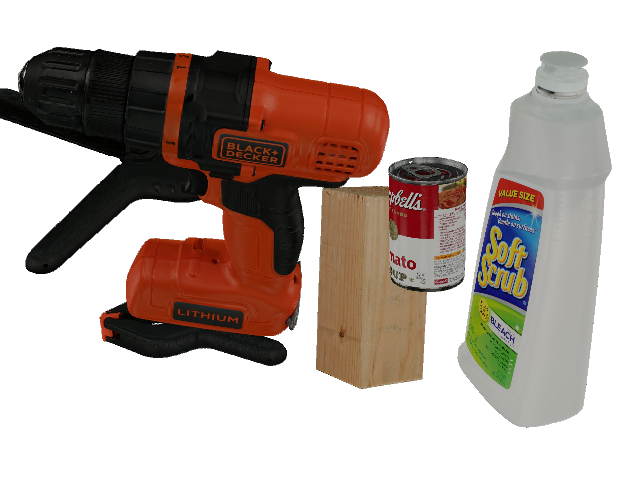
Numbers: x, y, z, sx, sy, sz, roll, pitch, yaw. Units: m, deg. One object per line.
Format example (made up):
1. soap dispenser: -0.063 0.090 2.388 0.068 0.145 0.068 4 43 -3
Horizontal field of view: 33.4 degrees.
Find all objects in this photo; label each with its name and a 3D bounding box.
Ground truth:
1. power drill: -0.068 -0.024 0.585 0.184 0.057 0.188 9 -37 -4
2. bleach bottle: 0.142 -0.003 0.704 0.068 0.251 0.103 -11 32 -17
3. clamp: -0.113 0.069 0.987 0.171 0.039 0.120 4 28 -1
4. clamp: -0.140 -0.055 0.806 0.209 0.164 0.036 -6 -30 -14
5. soup can: 0.093 -0.014 0.928 0.068 0.102 0.068 -2 22 0
6. wood block: 0.057 0.047 1.175 0.090 0.206 0.091 -4 11 -35
